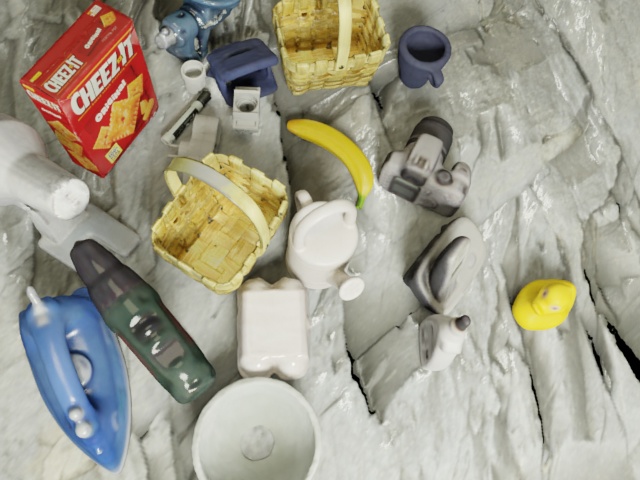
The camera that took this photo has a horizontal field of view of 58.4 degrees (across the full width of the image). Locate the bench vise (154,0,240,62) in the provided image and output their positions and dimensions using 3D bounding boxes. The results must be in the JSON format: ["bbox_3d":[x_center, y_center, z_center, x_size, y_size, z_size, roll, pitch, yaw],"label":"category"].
[{"bbox_3d":[-0.193,-0.406,0.938,0.121,0.220,0.207,12,68,-1],"label":"bench vise"}]

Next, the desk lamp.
[{"bbox_3d":[-0.371,-0.057,0.789,0.203,0.213,0.118,31,69,7],"label":"desk lamp"}]

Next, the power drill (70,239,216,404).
[{"bbox_3d":[-0.221,0.116,0.740,0.076,0.208,0.229,-41,78,-18],"label":"power drill"}]

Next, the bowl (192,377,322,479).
[{"bbox_3d":[-0.083,0.272,0.767,0.167,0.075,0.167,2,69,-5],"label":"bowl"}]

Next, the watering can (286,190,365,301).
[{"bbox_3d":[0.009,0.002,0.816,0.172,0.194,0.101,42,71,10],"label":"watering can"}]

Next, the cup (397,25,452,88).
[{"bbox_3d":[0.180,-0.301,1.004,0.092,0.095,0.117,-17,72,-12],"label":"cup"}]

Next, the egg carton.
[{"bbox_3d":[-0.066,0.128,0.827,0.107,0.069,0.150,-2,69,-7],"label":"egg carton"}]

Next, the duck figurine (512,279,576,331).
[{"bbox_3d":[0.355,0.091,0.876,0.105,0.086,0.077,-26,74,-15],"label":"duck figurine"}]

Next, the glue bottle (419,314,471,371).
[{"bbox_3d":[0.176,0.132,0.795,0.037,0.173,0.078,4,69,-4],"label":"glue bottle"}]

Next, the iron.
[{"bbox_3d":[-0.318,0.179,0.742,0.119,0.141,0.258,-24,73,-14],"label":"iron"}]

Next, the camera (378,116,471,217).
[{"bbox_3d":[0.186,-0.132,0.936,0.143,0.101,0.137,25,69,4],"label":"camera"}]

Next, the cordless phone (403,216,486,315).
[{"bbox_3d":[0.201,0.021,0.833,0.094,0.185,0.148,34,70,8],"label":"cordless phone"}]

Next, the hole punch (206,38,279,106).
[{"bbox_3d":[-0.134,-0.298,0.972,0.109,0.091,0.101,-25,73,-14],"label":"hole punch"}]
